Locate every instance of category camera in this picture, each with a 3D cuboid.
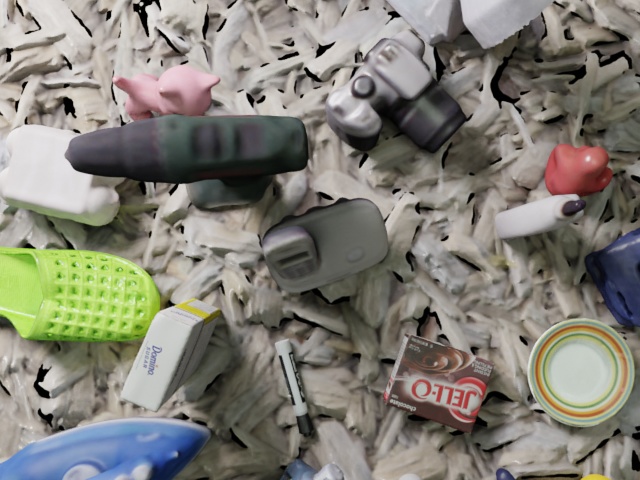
[{"bbox_3d":[0.098,-0.161,0.686,0.137,0.101,0.143,44,88,2],"label":"camera"}]

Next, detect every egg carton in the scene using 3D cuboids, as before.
[{"bbox_3d":[-0.311,-0.080,0.698,0.150,0.069,0.107,12,87,1],"label":"egg carton"}]

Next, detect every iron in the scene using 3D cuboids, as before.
[{"bbox_3d":[-0.258,0.274,0.644,0.258,0.141,0.119,-19,87,-1],"label":"iron"}]

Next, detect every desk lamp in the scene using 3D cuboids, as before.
[{"bbox_3d":[0.160,-0.299,0.637,0.203,0.213,0.118,45,88,2],"label":"desk lamp"}]

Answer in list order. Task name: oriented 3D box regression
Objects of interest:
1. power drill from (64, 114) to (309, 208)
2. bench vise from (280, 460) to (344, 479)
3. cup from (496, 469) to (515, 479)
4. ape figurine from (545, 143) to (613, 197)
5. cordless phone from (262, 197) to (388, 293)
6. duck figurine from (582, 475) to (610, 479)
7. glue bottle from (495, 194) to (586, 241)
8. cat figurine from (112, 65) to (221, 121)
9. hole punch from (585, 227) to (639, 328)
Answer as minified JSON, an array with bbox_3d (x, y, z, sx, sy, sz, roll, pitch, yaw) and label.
[{"bbox_3d":[-0.126,-0.085,0.629,0.229,0.208,0.076,-7,87,0],"label":"power drill"},{"bbox_3d":[-0.056,0.332,0.602,0.121,0.219,0.207,19,87,1],"label":"bench vise"},{"bbox_3d":[0.230,0.309,0.665,0.091,0.095,0.118,-32,87,-1],"label":"cup"},{"bbox_3d":[0.314,-0.086,0.686,0.076,0.092,0.078,-39,87,-2],"label":"ape figurine"},{"bbox_3d":[0.006,0.002,0.636,0.147,0.185,0.094,-23,87,-1],"label":"cordless phone"},{"bbox_3d":[0.332,0.338,0.668,0.077,0.086,0.105,23,87,1],"label":"duck figurine"},{"bbox_3d":[0.257,-0.029,0.643,0.078,0.173,0.037,-18,87,0],"label":"glue bottle"},{"bbox_3d":[-0.180,-0.174,0.678,0.127,0.117,0.067,12,87,1],"label":"cat figurine"},{"bbox_3d":[0.390,0.044,0.680,0.101,0.091,0.109,-28,87,-1],"label":"hole punch"}]
